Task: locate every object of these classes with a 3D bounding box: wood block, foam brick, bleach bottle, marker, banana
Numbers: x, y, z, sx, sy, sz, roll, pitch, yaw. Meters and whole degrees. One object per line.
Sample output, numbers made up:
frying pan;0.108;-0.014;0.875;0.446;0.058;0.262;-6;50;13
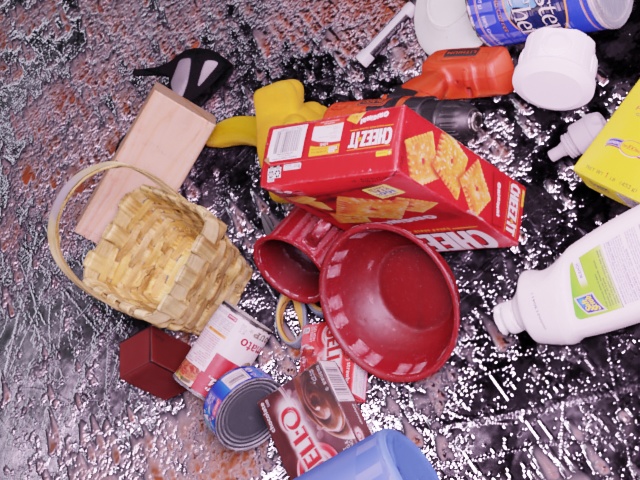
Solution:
wood block;-0.222;-0.087;1.366;0.206;0.090;0.091;-58;13;9
foam brick;-0.188;0.144;1.243;0.051;0.078;0.053;-31;46;25
bleach bottle;0.262;0.021;0.919;0.251;0.068;0.102;-25;72;31
marker;0.091;-0.258;1.283;0.121;0.020;0.020;-46;44;10
banana;-0.083;-0.122;1.342;0.198;0.037;0.069;34;90;47

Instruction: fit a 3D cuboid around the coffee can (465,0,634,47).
coffee can;0.234;-0.257;1.094;0.141;0.102;0.102;-2;64;41

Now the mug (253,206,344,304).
mug;-0.007;0.001;1.133;0.081;0.093;0.117;-50;-6;-36

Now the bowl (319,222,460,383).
bowl;0.078;0.055;1.043;0.162;0.055;0.162;14;113;35

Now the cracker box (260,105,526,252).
cracker box;0.073;-0.049;1.027;0.164;0.213;0.072;-4;68;40

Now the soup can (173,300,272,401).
soup can;-0.108;0.127;1.189;0.069;0.068;0.102;31;87;47

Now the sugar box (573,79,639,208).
sugar box;0.321;-0.110;0.969;0.176;0.048;0.093;-56;42;1

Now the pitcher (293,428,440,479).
pitcher;0.000;0.285;0.965;0.243;0.149;0.145;-36;31;16

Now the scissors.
scissors;-0.023;0.029;1.211;0.096;0.016;0.202;-27;50;25

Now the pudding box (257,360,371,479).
pudding box;-0.001;0.188;1.051;0.090;0.039;0.113;-37;64;26

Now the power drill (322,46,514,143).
power drill;0.120;-0.144;1.085;0.185;0.057;0.187;6;28;42

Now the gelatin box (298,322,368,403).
gelatin box;0.014;0.127;1.107;0.073;0.030;0.089;-13;58;35

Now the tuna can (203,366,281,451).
tuna can;-0.079;0.176;1.120;0.086;0.086;0.034;-55;41;0
